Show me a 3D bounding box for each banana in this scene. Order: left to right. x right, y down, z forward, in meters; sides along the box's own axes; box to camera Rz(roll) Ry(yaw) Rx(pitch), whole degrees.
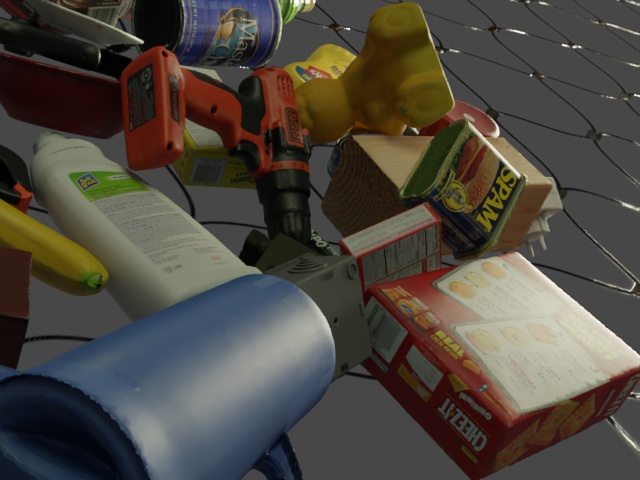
[{"bbox_3d":[-0.228,-0.006,0.803,0.198,0.069,0.037,27,65,18],"label":"banana"}]

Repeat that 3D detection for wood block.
[{"bbox_3d":[0.117,-0.044,1.069,0.205,0.090,0.091,-3,39,-36],"label":"wood block"}]

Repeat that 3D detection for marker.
[{"bbox_3d":[-0.006,0.001,0.987,0.020,0.020,0.121,-9,43,-43],"label":"marker"}]

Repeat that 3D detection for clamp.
[{"bbox_3d":[-0.297,-0.076,0.889,0.171,0.039,0.120,34,37,9],"label":"clamp"},{"bbox_3d":[-0.291,-0.200,1.052,0.210,0.036,0.164,16,5,-6],"label":"clamp"}]

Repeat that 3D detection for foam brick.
[{"bbox_3d":[-0.228,0.046,0.729,0.053,0.051,0.078,11,32,-19],"label":"foam brick"}]

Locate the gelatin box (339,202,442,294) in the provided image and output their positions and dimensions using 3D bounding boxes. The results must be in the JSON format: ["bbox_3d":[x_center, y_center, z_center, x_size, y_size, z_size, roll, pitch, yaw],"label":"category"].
[{"bbox_3d":[0.063,0.015,0.927,0.089,0.073,0.030,-25,48,-15],"label":"gelatin box"}]

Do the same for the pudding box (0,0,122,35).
[{"bbox_3d":[-0.294,-0.266,1.190,0.113,0.039,0.090,-14,47,-47],"label":"pudding box"}]

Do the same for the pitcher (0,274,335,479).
[{"bbox_3d":[-0.081,0.112,0.663,0.145,0.149,0.242,-3,14,30],"label":"pitcher"}]

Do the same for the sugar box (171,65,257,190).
[{"bbox_3d":[-0.121,-0.117,1.070,0.093,0.048,0.176,3,32,-32],"label":"sugar box"}]

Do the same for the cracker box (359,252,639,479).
[{"bbox_3d":[0.148,0.097,0.893,0.213,0.072,0.164,-10,45,-45],"label":"cracker box"}]

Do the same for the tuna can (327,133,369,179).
[{"bbox_3d":[0.052,-0.077,1.137,0.086,0.034,0.086,17,31,-11],"label":"tuna can"}]

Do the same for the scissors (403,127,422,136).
[{"bbox_3d":[0.081,-0.137,1.228,0.096,0.016,0.201,56,32,7],"label":"scissors"}]

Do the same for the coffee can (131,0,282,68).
[{"bbox_3d":[-0.129,-0.249,1.216,0.140,0.103,0.103,-7,42,-42],"label":"coffee can"}]

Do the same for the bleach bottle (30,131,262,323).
[{"bbox_3d":[-0.155,-0.013,0.864,0.102,0.068,0.251,-9,41,-42],"label":"bleach bottle"}]

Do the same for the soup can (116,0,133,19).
[{"bbox_3d":[-0.219,-0.297,1.265,0.102,0.069,0.069,-12,46,-47],"label":"soup can"}]

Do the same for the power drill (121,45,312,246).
[{"bbox_3d":[-0.083,-0.082,0.937,0.187,0.057,0.184,13,61,-47],"label":"power drill"}]

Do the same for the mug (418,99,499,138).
[{"bbox_3d":[0.146,-0.101,1.194,0.093,0.082,0.117,27,30,6],"label":"mug"}]

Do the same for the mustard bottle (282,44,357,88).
[{"bbox_3d":[-0.004,-0.161,1.204,0.096,0.058,0.191,47,33,0],"label":"mustard bottle"}]

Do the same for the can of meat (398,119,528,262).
[{"bbox_3d":[0.129,-0.046,0.966,0.084,0.058,0.102,42,60,-19],"label":"can of meat"}]

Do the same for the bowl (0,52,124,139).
[{"bbox_3d":[-0.230,-0.128,0.967,0.162,0.055,0.162,13,6,-2],"label":"bowl"}]
